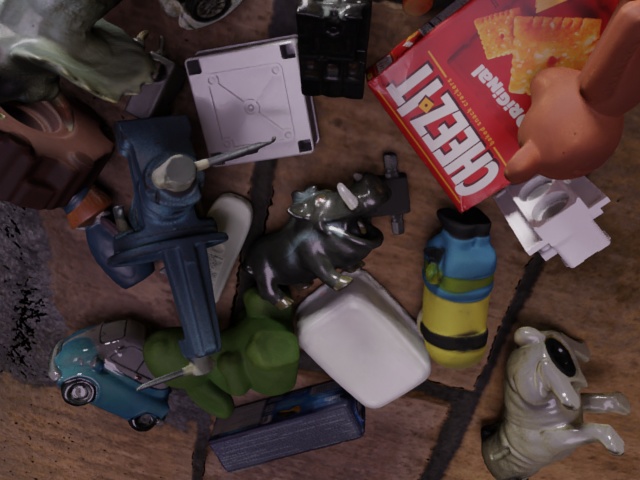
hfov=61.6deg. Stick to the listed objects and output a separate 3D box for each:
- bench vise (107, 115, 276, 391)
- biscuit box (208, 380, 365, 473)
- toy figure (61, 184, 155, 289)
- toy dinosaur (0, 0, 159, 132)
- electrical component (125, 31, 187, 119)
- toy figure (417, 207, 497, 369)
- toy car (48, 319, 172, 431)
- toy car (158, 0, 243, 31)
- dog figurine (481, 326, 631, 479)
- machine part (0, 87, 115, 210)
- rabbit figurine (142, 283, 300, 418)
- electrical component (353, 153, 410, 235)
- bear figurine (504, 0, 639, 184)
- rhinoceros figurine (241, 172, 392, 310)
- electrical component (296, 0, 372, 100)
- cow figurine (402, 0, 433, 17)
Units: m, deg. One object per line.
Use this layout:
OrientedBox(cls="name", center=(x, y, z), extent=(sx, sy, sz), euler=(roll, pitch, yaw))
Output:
OrientedBox(cls="bench vise", center=(-0.133, 0.012, 0.511), extent=(0.224, 0.129, 0.240), euler=(-17, 86, 54))
OrientedBox(cls="biscuit box", center=(-0.042, 0.244, 0.712), extent=(0.203, 0.059, 0.062), euler=(-19, 111, 14))
OrientedBox(cls="toy figure", center=(-0.249, -0.016, 0.604), extent=(0.064, 0.058, 0.154), euler=(-29, 105, 11))
OrientedBox(cls="toy dinosaur", center=(-0.156, -0.259, 0.375), extent=(0.131, 0.192, 0.404), euler=(23, 88, 21))
OrientedBox(cls="electrical component", center=(-0.159, -0.153, 0.510), extent=(0.045, 0.102, 0.078), euler=(30, 105, -6))
OrientedBox(cls="toy figure", center=(0.149, 0.057, 0.588), extent=(0.082, 0.089, 0.179), euler=(5, 119, 8))
OrientedBox(cls="toy car", center=(-0.240, 0.155, 0.664), extent=(0.161, 0.109, 0.103), euler=(37, 96, -22))
OrientedBox(cls="toy car", center=(-0.063, -0.263, 0.462), extent=(0.202, 0.056, 0.073), euler=(-32, 83, 19))
OrientedBox(cls="dog figurine", center=(0.245, 0.207, 0.659), extent=(0.190, 0.121, 0.172), euler=(-43, 72, 39))
OrientedBox(cls="machine part", center=(-0.281, -0.109, 0.501), extent=(0.179, 0.179, 0.056), euler=(39, 109, -14))
OrientedBox(cls="rabbit figurine", center=(-0.118, 0.132, 0.635), extent=(0.170, 0.121, 0.159), euler=(-1, 139, -11))
OrientedBox(cls="electrical component", center=(0.064, -0.047, 0.582), extent=(0.063, 0.021, 0.093), euler=(-5, 116, 8))
OrientedBox(cls="bear figurine", center=(0.214, -0.136, 0.409), extent=(0.120, 0.132, 0.195), euler=(-9, 156, -27))
OrientedBox(cls="rhinoceros figurine", center=(-0.001, -0.002, 0.574), extent=(0.190, 0.073, 0.112), euler=(-32, 92, 33))
OrientedBox(cls="electrical component", center=(0.015, -0.189, 0.455), extent=(0.058, 0.134, 0.115), euler=(7, 73, 4))
OrientedBox(cls="cow figurine", center=(0.138, -0.279, 0.419), extent=(0.195, 0.127, 0.085), euler=(-17, 157, 29))
